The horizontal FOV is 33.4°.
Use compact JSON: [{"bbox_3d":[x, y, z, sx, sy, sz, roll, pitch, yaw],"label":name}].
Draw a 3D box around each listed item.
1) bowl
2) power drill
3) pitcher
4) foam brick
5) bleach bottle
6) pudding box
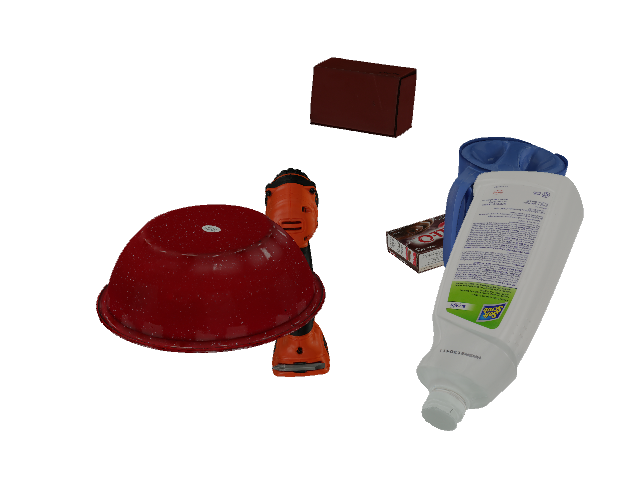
[{"bbox_3d":[-0.077,0.016,0.745,0.162,0.055,0.162,-1,24,0],"label":"bowl"},{"bbox_3d":[-0.026,0.028,1.060,0.057,0.188,0.184,-4,15,2],"label":"power drill"},{"bbox_3d":[0.220,0.001,1.350,0.149,0.243,0.145,4,25,-1],"label":"pitcher"},{"bbox_3d":[0.036,-0.121,0.898,0.078,0.051,0.053,11,21,18],"label":"foam brick"},{"bbox_3d":[0.137,0.048,0.889,0.103,0.068,0.250,3,47,35],"label":"bleach bottle"},{"bbox_3d":[0.169,0.004,1.601,0.113,0.039,0.090,-19,29,-22],"label":"pudding box"}]
